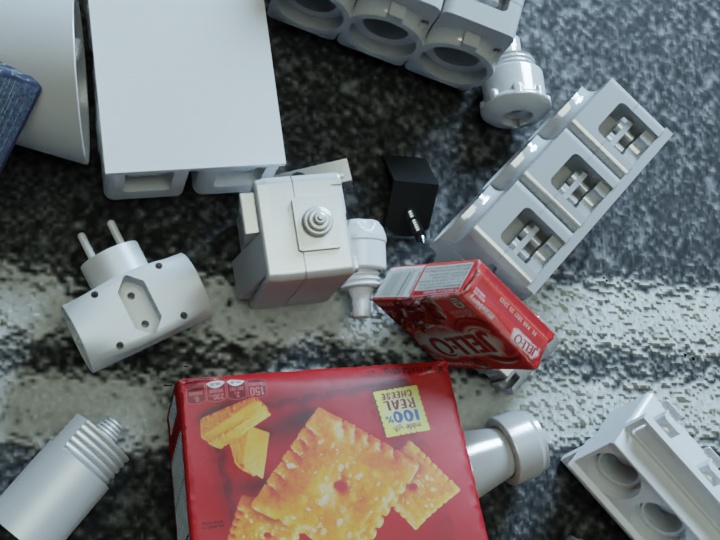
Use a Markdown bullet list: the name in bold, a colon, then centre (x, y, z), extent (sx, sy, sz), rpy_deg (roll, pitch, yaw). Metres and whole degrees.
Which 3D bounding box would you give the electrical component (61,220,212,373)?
- **electrical component**: centre (-0.140, 0.009, 0.637), extent (0.077, 0.043, 0.079), rpy_deg (-26, 84, -19)

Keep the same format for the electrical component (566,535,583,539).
- **electrical component**: centre (0.155, 0.206, 0.637), extent (0.100, 0.100, 0.048), rpy_deg (39, 83, -2)

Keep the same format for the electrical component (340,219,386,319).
- **electrical component**: centre (0.000, 0.000, 0.682), extent (0.035, 0.035, 0.061), rpy_deg (1, 79, -15)

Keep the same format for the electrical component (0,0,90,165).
- **electrical component**: centre (-0.183, -0.116, 0.630), extent (0.064, 0.099, 0.099), rpy_deg (10, 74, -6)

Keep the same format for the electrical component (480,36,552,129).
- **electrical component**: centre (0.105, -0.131, 0.739), extent (0.048, 0.048, 0.062), rpy_deg (2, 68, -15)

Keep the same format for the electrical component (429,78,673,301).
- **electrical component**: centre (0.117, -0.047, 0.695), extent (0.062, 0.089, 0.150), rpy_deg (44, 70, -1)

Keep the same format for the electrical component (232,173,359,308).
- **electrical component**: centre (-0.042, -0.017, 0.642), extent (0.061, 0.096, 0.061), rpy_deg (-6, 78, -15)

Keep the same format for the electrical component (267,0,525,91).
- **electrical component**: centre (0.023, -0.178, 0.703), extent (0.150, 0.089, 0.061), rpy_deg (19, 73, -10)

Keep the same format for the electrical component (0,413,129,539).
- **electrical component**: centre (-0.164, 0.117, 0.603), extent (0.043, 0.043, 0.081), rpy_deg (40, 70, -2)

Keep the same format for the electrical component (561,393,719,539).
- **electrical component**: centre (0.199, 0.143, 0.681), extent (0.121, 0.079, 0.063), rpy_deg (48, 48, 1)

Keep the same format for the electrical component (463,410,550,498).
- **electrical component**: centre (0.084, 0.115, 0.669), extent (0.055, 0.045, 0.045), rpy_deg (-16, 81, -19)

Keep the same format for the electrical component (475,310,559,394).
- **electrical component**: centre (0.099, 0.052, 0.693), extent (0.040, 0.040, 0.046), rpy_deg (42, 76, -2)

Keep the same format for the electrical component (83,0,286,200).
- **electrical component**: centre (-0.115, -0.142, 0.673), extent (0.105, 0.060, 0.186), rpy_deg (-5, 77, -16)
